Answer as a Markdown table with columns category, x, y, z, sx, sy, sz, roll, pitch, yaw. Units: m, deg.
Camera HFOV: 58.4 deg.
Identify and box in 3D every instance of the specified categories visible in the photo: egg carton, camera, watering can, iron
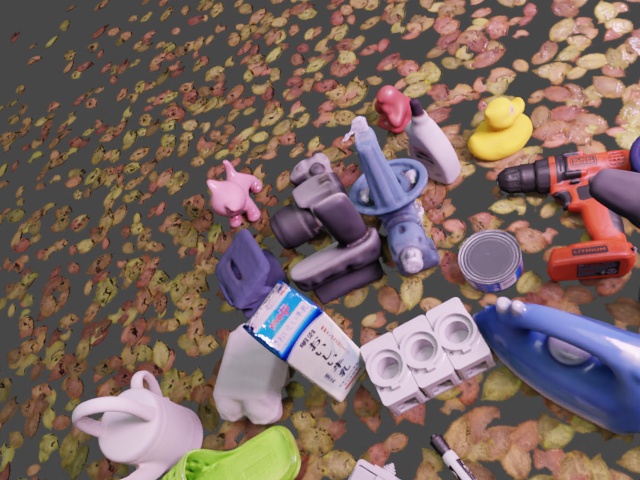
| category | x | y | z | sx | sy | sz | roll | pitch | yaw |
| --- | --- | --- | --- | --- | --- | --- | --- | --- | --- |
| egg carton | -0.092 | 0.192 | 0.835 | 0.107 | 0.070 | 0.150 | -2 | 60 | 24 |
| camera | -0.022 | -0.059 | 0.938 | 0.137 | 0.101 | 0.143 | -31 | 52 | 5 |
| watering can | -0.251 | 0.263 | 0.786 | 0.101 | 0.195 | 0.172 | -36 | 52 | 1 |
| iron | 0.282 | 0.118 | 0.661 | 0.257 | 0.142 | 0.119 | 23 | 72 | 34 |

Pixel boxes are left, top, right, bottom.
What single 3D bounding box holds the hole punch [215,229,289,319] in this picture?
| category | x | y | z | sx | sy | sz | roll | pitch | yaw |
| --- | --- | --- | --- | --- | --- | --- | --- | --- | --- |
| hole punch | -0.119 | 0.054 | 0.920 | 0.101 | 0.091 | 0.108 | -37 | 52 | 0 |

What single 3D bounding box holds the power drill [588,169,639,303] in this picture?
| category | x | y | z | sx | sy | sz | roll | pitch | yaw |
| --- | --- | --- | --- | --- | --- | --- | --- | --- | --- |
| power drill | 0.408 | 0.017 | 0.623 | 0.228 | 0.209 | 0.076 | 22 | 71 | 34 |

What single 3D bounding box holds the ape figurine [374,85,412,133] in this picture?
| category | x | y | z | sx | sy | sz | roll | pitch | yaw |
| --- | --- | --- | --- | --- | --- | --- | --- | --- | --- |
| ape figurine | 0.123 | -0.229 | 0.983 | 0.076 | 0.092 | 0.077 | -17 | 55 | 15 |

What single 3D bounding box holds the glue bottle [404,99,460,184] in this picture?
| category | x | y | z | sx | sy | sz | roll | pitch | yaw |
| --- | --- | --- | --- | --- | --- | --- | --- | --- | --- |
| glue bottle | 0.161 | -0.153 | 0.866 | 0.077 | 0.174 | 0.037 | 28 | 75 | 35 |

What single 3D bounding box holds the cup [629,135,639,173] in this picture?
| category | x | y | z | sx | sy | sz | roll | pitch | yaw |
| --- | --- | --- | --- | --- | --- | --- | --- | --- | --- |
| cup | 0.445 | -0.075 | 0.736 | 0.091 | 0.095 | 0.118 | 7 | 64 | 28 |

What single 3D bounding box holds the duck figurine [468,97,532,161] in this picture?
| category | x | y | z | sx | sy | sz | roll | pitch | yaw |
| --- | --- | --- | --- | --- | --- | --- | --- | --- | --- |
| duck figurine | 0.274 | -0.179 | 0.885 | 0.104 | 0.086 | 0.077 | -32 | 52 | 4 |

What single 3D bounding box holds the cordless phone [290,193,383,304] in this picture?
| category | x | y | z | sx | sy | sz | roll | pitch | yaw |
| --- | --- | --- | --- | --- | --- | --- | --- | --- | --- |
| cordless phone | 0.008 | 0.003 | 0.833 | 0.147 | 0.186 | 0.094 | -30 | 52 | 5 |

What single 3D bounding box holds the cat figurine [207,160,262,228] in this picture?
| category | x | y | z | sx | sy | sz | roll | pitch | yaw |
| --- | --- | --- | --- | --- | --- | --- | --- | --- | --- |
| cat figurine | -0.155 | -0.083 | 1.005 | 0.067 | 0.118 | 0.127 | -16 | 55 | 16 |

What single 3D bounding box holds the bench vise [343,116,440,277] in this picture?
| category | x | y | z | sx | sy | sz | roll | pitch | yaw |
| --- | --- | --- | --- | --- | --- | --- | --- | --- | --- |
| bench vise | 0.109 | -0.064 | 0.805 | 0.121 | 0.220 | 0.207 | -36 | 52 | 1 |
